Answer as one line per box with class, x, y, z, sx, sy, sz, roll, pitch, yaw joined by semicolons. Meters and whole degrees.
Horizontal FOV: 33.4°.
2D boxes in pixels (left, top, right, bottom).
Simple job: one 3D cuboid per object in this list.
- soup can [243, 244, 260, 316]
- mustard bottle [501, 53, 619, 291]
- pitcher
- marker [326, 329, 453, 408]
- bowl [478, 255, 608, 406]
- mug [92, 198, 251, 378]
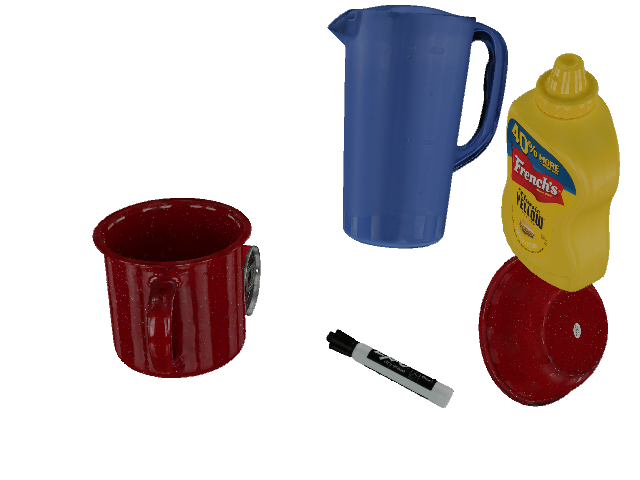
soup can;-0.114;0.034;1.028;0.102;0.068;0.068;5;1;9
mustard bottle;0.172;-0.054;0.765;0.058;0.191;0.096;-24;51;-14
pitcher;0.095;-0.119;1.106;0.149;0.243;0.144;12;15;33
marker;0.059;0.111;0.935;0.121;0.020;0.020;27;9;18
bowl;0.238;0.089;1.076;0.161;0.162;0.055;0;-1;-32
mug;-0.086;0.035;0.635;0.093;0.081;0.117;-1;26;-2
